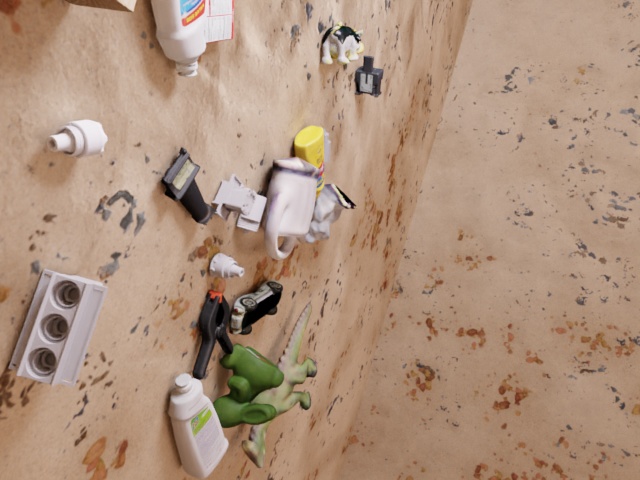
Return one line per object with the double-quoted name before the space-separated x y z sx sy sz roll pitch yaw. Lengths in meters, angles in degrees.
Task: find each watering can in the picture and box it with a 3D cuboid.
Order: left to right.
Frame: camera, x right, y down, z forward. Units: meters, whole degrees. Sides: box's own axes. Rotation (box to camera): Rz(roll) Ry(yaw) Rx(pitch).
"watering can" -0.060 -0.072 1.164 0.104 0.223 0.349 12 6 9

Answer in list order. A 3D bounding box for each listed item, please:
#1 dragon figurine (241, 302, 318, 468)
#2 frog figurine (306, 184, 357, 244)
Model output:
"dragon figurine" -0.117 0.357 1.315 0.122 0.413 0.241 4 -9 27
"frog figurine" 0.004 -0.069 1.372 0.158 0.122 0.139 -40 6 13
